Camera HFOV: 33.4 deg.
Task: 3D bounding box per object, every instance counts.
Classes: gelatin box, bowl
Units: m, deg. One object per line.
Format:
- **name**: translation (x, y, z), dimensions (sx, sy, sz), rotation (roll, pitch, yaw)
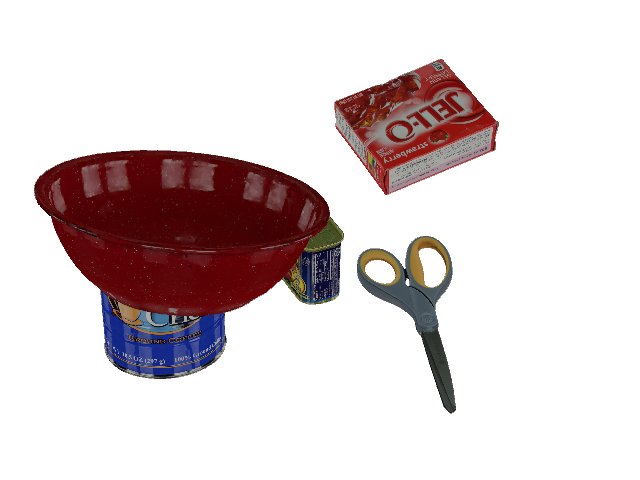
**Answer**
- **gelatin box**: translation (0.065, -0.079, 0.726), dimensions (0.089, 0.073, 0.030), rotation (-23, -36, -14)
- **bowl**: translation (-0.078, -0.001, 0.596), dimensions (0.162, 0.055, 0.162), rotation (7, 20, -3)

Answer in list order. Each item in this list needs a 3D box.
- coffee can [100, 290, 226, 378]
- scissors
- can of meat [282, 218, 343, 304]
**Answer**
- **coffee can**: translation (-0.129, 0.025, 0.864), dimensions (0.103, 0.140, 0.103), rotation (1, 29, -1)
- **scissors**: translation (0.073, 0.066, 0.928), dimensions (0.096, 0.016, 0.201), rotation (4, 42, 7)
- **can of meat**: translation (-0.016, 0.012, 1.216), dimensions (0.057, 0.084, 0.102), rotation (-15, 39, -21)
